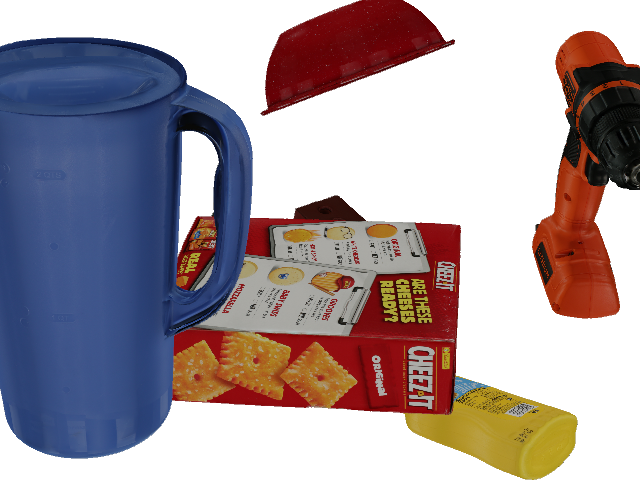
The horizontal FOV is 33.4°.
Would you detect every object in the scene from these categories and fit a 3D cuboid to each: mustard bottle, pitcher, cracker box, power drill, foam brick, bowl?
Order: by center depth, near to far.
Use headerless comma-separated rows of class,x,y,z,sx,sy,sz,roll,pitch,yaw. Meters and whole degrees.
pitcher,-0.135,0.009,0.645,0.144,0.243,0.149,-17,33,-32
power drill,0.202,-0.037,0.780,0.057,0.188,0.184,2,35,0
cracker box,-0.006,0.051,0.786,0.214,0.072,0.164,2,30,8
bowl,0.020,-0.150,0.832,0.162,0.055,0.162,-21,7,2
foam brick,0.015,0.002,1.013,0.052,0.051,0.078,-20,44,-30
mustard bottle,0.139,0.166,1.018,0.192,0.058,0.096,16,22,41

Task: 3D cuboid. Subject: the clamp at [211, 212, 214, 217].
clamp,-0.072,0.019,1.227,0.120,0.039,0.171,-6,41,6
